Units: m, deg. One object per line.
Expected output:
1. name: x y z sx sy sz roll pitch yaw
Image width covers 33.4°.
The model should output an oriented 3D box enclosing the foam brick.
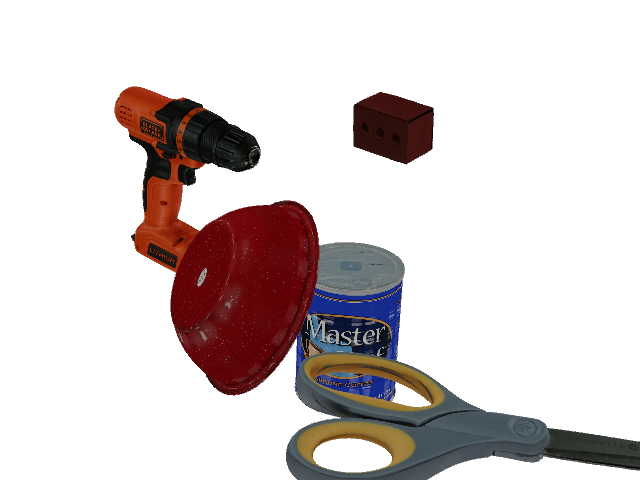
1. foam brick: 0.081 -0.126 1.190 0.078 0.053 0.051 22 37 35

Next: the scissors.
1. scissors: 0.073 0.093 0.453 0.202 0.016 0.096 16 34 23

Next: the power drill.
1. power drill: -0.137 -0.055 1.112 0.185 0.188 0.057 26 37 32

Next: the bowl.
1. bowl: -0.070 0.036 0.828 0.055 0.162 0.162 23 -12 -31

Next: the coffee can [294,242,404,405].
1. coffee can: 0.027 0.086 1.046 0.103 0.140 0.103 2 25 -1
